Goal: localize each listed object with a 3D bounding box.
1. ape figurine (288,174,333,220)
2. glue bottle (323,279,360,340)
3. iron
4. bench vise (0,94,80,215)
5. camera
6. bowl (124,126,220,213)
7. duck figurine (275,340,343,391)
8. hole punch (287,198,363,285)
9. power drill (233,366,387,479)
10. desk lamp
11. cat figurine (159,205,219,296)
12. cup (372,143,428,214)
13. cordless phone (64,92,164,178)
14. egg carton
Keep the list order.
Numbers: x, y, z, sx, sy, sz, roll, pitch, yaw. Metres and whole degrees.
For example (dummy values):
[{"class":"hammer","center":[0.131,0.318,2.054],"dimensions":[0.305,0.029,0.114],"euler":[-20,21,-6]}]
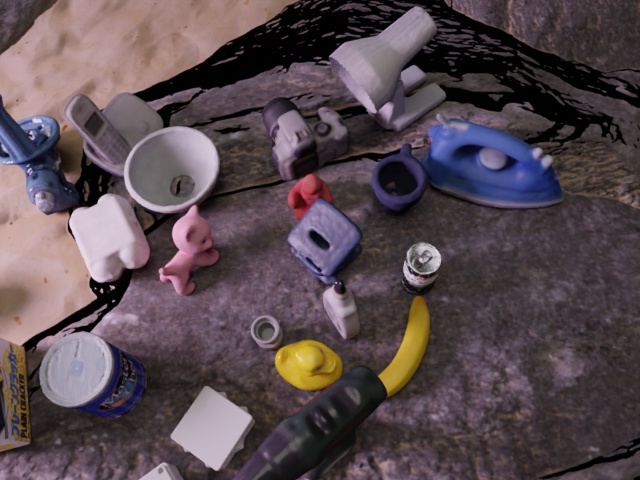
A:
[{"class":"ape figurine","center":[-0.015,-0.081,0.976],"dimensions":[0.077,0.092,0.076],"euler":[21,70,12]},{"class":"glue bottle","center":[0.032,0.093,0.855],"dimensions":[0.037,0.173,0.078],"euler":[-27,68,-8]},{"class":"iron","center":[0.297,-0.137,0.956],"dimensions":[0.258,0.141,0.119],"euler":[18,69,11]},{"class":"bench vise","center":[-0.486,-0.157,0.966],"dimensions":[0.121,0.220,0.207],"euler":[-40,70,-13]},{"class":"camera","center":[-0.036,-0.201,1.024],"dimensions":[0.143,0.101,0.136],"euler":[-27,68,-8]},{"class":"bowl","center":[-0.252,-0.113,1.013],"dimensions":[0.167,0.075,0.167],"euler":[-1,67,3]},{"class":"duck figurine","center":[-0.018,0.184,0.867],"dimensions":[0.104,0.086,0.077],"euler":[9,68,7]},{"class":"hole punch","center":[0.009,0.003,0.940],"dimensions":[0.108,0.091,0.101],"euler":[41,75,18]},{"class":"power drill","center":[-0.009,0.267,0.764],"dimensions":[0.230,0.208,0.075],"euler":[-40,70,-13]},{"class":"desk lamp","center":[0.122,-0.288,0.991],"dimensions":[0.203,0.214,0.117],"euler":[-36,69,-11]},{"class":"cat figurine","center":[-0.218,0.013,0.934],"dimensions":[0.067,0.118,0.128],"euler":[29,72,15]},{"class":"cup","center":[0.135,-0.096,0.973],"dimensions":[0.091,0.095,0.118],"euler":[11,68,8]},{"class":"cordless phone","center":[-0.361,-0.210,1.000],"dimensions":[0.094,0.185,0.148],"euler":[19,69,11]},{"class":"egg carton","center":[-0.356,-0.005,0.975],"dimensions":[0.107,0.069,0.150],"euler":[-29,68,-9]}]
